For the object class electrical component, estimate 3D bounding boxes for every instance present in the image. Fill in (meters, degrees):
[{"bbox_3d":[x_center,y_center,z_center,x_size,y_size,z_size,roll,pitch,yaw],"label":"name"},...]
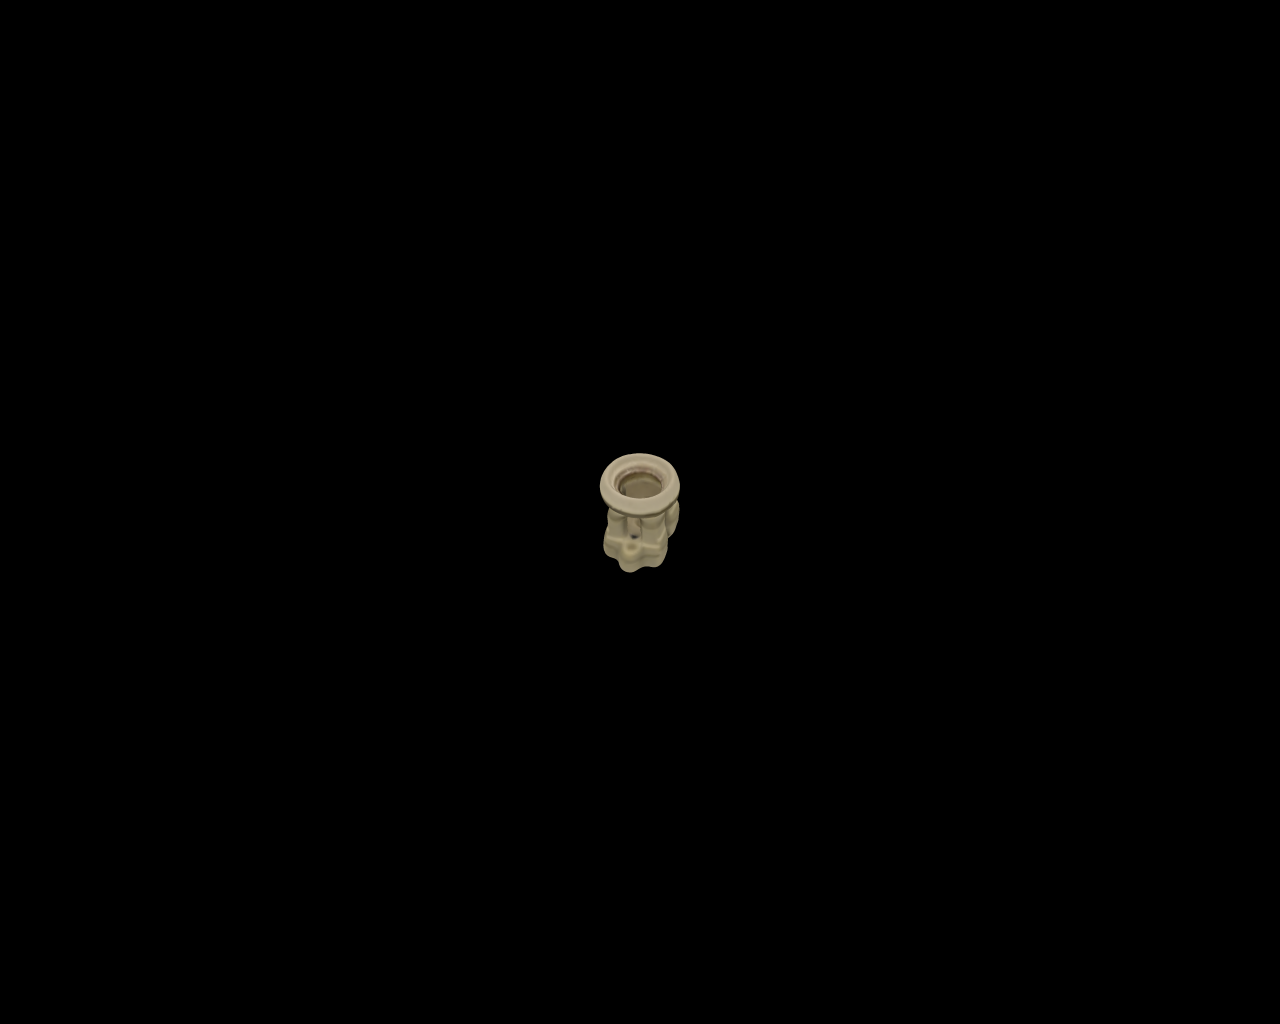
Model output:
[{"bbox_3d":[0.001,-0.003,0.650,0.048,0.055,0.066,11,47,11],"label":"electrical component"}]
